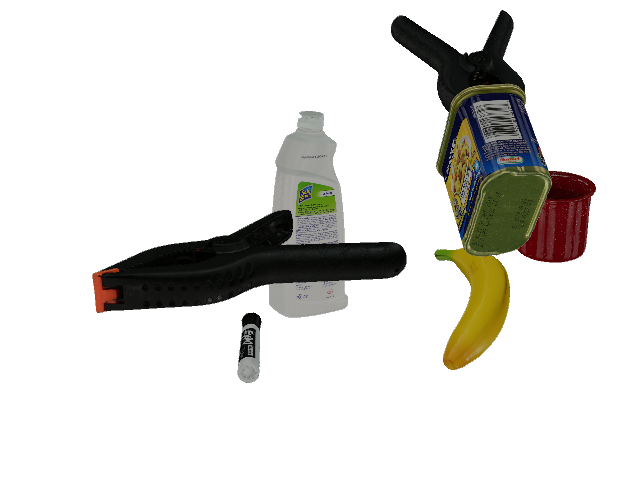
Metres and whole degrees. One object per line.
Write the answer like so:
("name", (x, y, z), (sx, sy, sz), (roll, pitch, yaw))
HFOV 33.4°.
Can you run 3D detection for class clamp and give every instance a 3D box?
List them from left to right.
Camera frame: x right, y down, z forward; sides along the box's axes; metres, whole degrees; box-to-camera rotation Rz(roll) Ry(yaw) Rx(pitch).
("clamp", (-0.056, 0.017, 0.754), (0.209, 0.036, 0.165), (-15, 17, -38))
("clamp", (0.130, -0.157, 0.980), (0.120, 0.171, 0.039), (-3, -45, -1))

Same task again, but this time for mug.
("mug", (0.276, -0.030, 1.241), (0.093, 0.081, 0.117), (21, 33, 40))

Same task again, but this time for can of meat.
("can of meat", (0.127, -0.050, 0.788), (0.057, 0.084, 0.102), (-4, -37, -9))

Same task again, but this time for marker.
("marker", (-0.064, 0.095, 0.974), (0.020, 0.020, 0.121), (0, 18, -2))

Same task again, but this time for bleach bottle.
("bleach bottle", (-0.011, -0.034, 1.317), (0.102, 0.251, 0.068), (-9, 22, -32))

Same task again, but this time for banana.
("banana", (0.149, 0.057, 1.023), (0.070, 0.037, 0.197), (-24, 24, 16))
